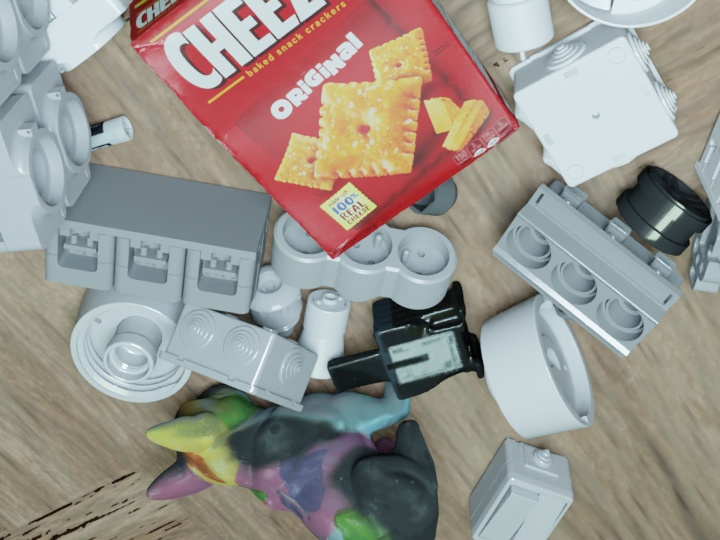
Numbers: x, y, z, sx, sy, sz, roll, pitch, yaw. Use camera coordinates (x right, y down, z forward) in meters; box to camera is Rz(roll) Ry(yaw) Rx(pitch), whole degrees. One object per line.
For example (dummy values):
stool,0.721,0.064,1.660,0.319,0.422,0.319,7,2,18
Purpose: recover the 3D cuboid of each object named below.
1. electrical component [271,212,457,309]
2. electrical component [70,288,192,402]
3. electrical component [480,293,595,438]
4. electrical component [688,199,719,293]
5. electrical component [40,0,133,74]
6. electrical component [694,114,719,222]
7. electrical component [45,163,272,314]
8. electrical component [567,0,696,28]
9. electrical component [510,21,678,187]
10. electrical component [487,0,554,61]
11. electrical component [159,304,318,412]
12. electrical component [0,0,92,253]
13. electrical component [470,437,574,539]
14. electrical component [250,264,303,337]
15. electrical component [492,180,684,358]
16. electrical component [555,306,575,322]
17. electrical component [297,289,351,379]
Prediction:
electrical component,0.000,0.000,0.827,0.138,0.052,0.073,10,146,-2
electrical component,-0.181,0.058,0.869,0.108,0.060,0.108,2,122,3
electrical component,0.132,0.078,0.836,0.060,0.108,0.108,-23,118,24
electrical component,0.282,-0.018,0.792,0.057,0.058,0.078,9,122,2
electrical component,-0.199,-0.174,0.732,0.089,0.050,0.055,-30,115,22
electrical component,0.298,-0.042,0.699,0.105,0.186,0.060,11,122,-3
electrical component,-0.148,-0.022,0.801,0.150,0.089,0.061,10,122,-2
electrical component,0.169,-0.205,0.678,0.099,0.064,0.099,2,122,3
electrical component,0.162,-0.116,0.743,0.100,0.048,0.099,-26,115,23
electrical component,0.104,-0.181,0.713,0.040,0.040,0.078,-11,120,11
electrical component,-0.090,0.066,0.823,0.100,0.100,0.048,18,81,25
electrical component,-0.230,-0.115,0.678,0.060,0.105,0.186,-4,122,9
electrical component,0.142,0.196,0.932,0.062,0.061,0.096,20,121,-8
electrical component,-0.067,0.029,0.855,0.048,0.048,0.062,-4,141,6
electrical component,0.167,-0.005,0.778,0.121,0.063,0.078,40,139,9
electrical component,0.191,0.031,0.839,0.065,0.044,0.044,28,120,-18
electrical component,-0.029,0.049,0.864,0.044,0.044,0.065,10,119,-2
